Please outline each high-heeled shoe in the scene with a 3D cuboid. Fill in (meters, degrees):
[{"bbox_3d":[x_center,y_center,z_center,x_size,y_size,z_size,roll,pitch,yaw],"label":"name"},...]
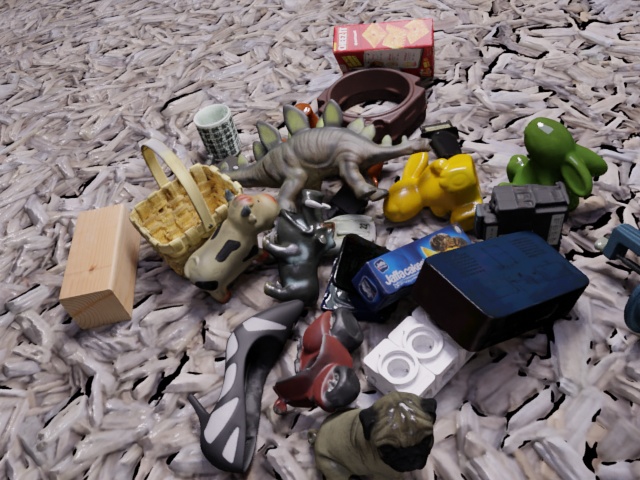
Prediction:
[{"bbox_3d":[-0.078,0.197,0.758,0.249,0.086,0.145,-44,54,-17],"label":"high-heeled shoe"}]

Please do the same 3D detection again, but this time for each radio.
[{"bbox_3d":[0.256,0.065,0.756,0.229,0.073,0.131,-13,45,-30],"label":"radio"}]

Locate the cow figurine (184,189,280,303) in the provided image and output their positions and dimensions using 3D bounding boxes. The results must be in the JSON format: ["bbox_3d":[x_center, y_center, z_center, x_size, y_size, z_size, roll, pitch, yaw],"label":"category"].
[{"bbox_3d":[-0.144,0.000,0.887,0.195,0.127,0.086,-47,56,-1],"label":"cow figurine"}]

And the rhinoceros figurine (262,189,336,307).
[{"bbox_3d":[-0.031,0.013,0.860,0.112,0.073,0.190,5,88,18],"label":"rhinoceros figurine"}]

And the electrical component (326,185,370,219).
[{"bbox_3d":[0.057,-0.069,0.998,0.063,0.021,0.094,39,86,25],"label":"electrical component"}]

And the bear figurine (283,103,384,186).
[{"bbox_3d":[0.031,-0.173,1.045,0.196,0.131,0.120,27,88,35],"label":"bear figurine"}]

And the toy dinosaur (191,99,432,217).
[{"bbox_3d":[-0.035,-0.138,0.970,0.472,0.105,0.198,-10,80,20],"label":"toy dinosaur"}]

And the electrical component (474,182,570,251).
[{"bbox_3d":[0.316,-0.032,0.855,0.134,0.114,0.058,-3,46,8],"label":"electrical component"}]

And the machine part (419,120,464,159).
[{"bbox_3d":[0.250,-0.192,1.070,0.084,0.039,0.139,-9,45,-7],"label":"machine part"}]

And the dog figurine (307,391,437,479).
[{"bbox_3d":[0.051,0.225,0.629,0.172,0.190,0.121,-1,48,13],"label":"dog figurine"}]

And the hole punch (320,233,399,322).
[{"bbox_3d":[0.067,0.068,0.852,0.116,0.092,0.142,24,49,-5],"label":"hole punch"}]

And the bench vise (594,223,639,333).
[{"bbox_3d":[0.464,0.042,0.708,0.129,0.223,0.241,-7,31,-15],"label":"bench vise"}]

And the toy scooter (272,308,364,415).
[{"bbox_3d":[-0.007,0.179,0.754,0.135,0.075,0.184,-35,21,21],"label":"toy scooter"}]

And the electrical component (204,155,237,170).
[{"bbox_3d":[-0.193,-0.148,1.121,0.078,0.045,0.102,-41,53,-22],"label":"electrical component"}]

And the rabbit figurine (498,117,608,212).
[{"bbox_3d":[0.373,-0.115,0.880,0.159,0.170,0.121,26,59,32],"label":"rabbit figurine"}]

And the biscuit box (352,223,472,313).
[{"bbox_3d":[0.146,0.039,0.813,0.203,0.062,0.059,-22,69,-33],"label":"biscuit box"}]

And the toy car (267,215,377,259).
[{"bbox_3d":[-0.002,-0.003,0.939,0.202,0.056,0.073,-3,48,9],"label":"toy car"}]

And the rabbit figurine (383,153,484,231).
[{"bbox_3d":[0.190,-0.092,0.945,0.173,0.121,0.162,-20,41,19],"label":"rabbit figurine"}]

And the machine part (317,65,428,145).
[{"bbox_3d":[0.110,-0.285,1.152,0.202,0.087,0.201,26,59,33],"label":"machine part"}]
